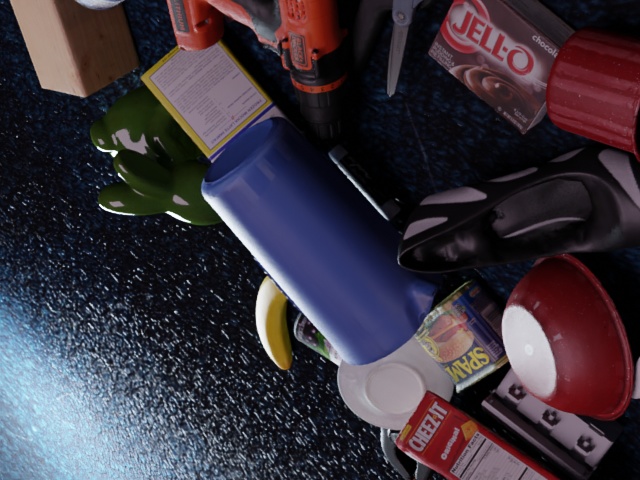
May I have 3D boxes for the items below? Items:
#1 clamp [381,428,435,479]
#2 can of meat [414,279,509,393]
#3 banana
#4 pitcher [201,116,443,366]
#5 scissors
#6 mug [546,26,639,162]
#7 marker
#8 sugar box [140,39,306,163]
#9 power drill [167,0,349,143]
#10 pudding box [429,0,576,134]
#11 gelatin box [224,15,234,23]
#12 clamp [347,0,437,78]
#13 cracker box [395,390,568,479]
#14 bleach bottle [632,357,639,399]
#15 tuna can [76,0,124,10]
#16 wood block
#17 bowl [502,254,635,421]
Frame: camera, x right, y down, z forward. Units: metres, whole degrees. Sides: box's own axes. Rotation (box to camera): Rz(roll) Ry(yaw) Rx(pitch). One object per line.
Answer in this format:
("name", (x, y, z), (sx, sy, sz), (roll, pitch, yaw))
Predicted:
("clamp", (0.105, 0.222, 1.256), (0.120, 0.039, 0.171), (-5, 118, 53))
("can of meat", (0.149, 0.096, 1.083), (0.084, 0.057, 0.102), (50, 144, 5))
("banana", (-0.048, 0.089, 1.304), (0.070, 0.037, 0.198), (40, 143, 17))
("pitcher", (-0.007, 0.001, 1.054), (0.242, 0.149, 0.145), (47, -169, -20))
("scissors", (0.086, -0.190, 0.882), (0.096, 0.016, 0.202), (20, 142, 30))
("mug", (0.229, -0.107, 0.804), (0.082, 0.093, 0.117), (26, 174, 38))
("marker", (0.036, -0.069, 1.091), (0.121, 0.020, 0.020), (47, 144, 5))
("sugar box", (-0.094, -0.131, 1.115), (0.176, 0.093, 0.048), (50, -176, -1))
("power drill", (-0.055, -0.190, 1.001), (0.188, 0.057, 0.184), (25, 142, 28))
("pudding box", (0.152, -0.157, 0.872), (0.113, 0.039, 0.090), (41, 143, 13))
("gelatin box", (-0.076, -0.260, 1.035), (0.089, 0.030, 0.073), (-12, 112, 51))
("clamp", (0.040, -0.239, 0.919), (0.164, 0.036, 0.210), (52, 145, -13))
("cracker box", (0.193, 0.247, 1.090), (0.214, 0.072, 0.164), (33, 177, 22))
("bleach bottle", (0.383, 0.152, 0.875), (0.251, 0.068, 0.103), (33, 142, 20))
("tuna can", (-0.233, -0.290, 1.131), (0.034, 0.086, 0.086), (-14, 110, 50))
("wood block", (-0.288, -0.277, 1.198), (0.091, 0.090, 0.206), (16, 132, 39))
("bowl", (0.210, 0.093, 0.959), (0.162, 0.055, 0.162), (163, 90, -73))
